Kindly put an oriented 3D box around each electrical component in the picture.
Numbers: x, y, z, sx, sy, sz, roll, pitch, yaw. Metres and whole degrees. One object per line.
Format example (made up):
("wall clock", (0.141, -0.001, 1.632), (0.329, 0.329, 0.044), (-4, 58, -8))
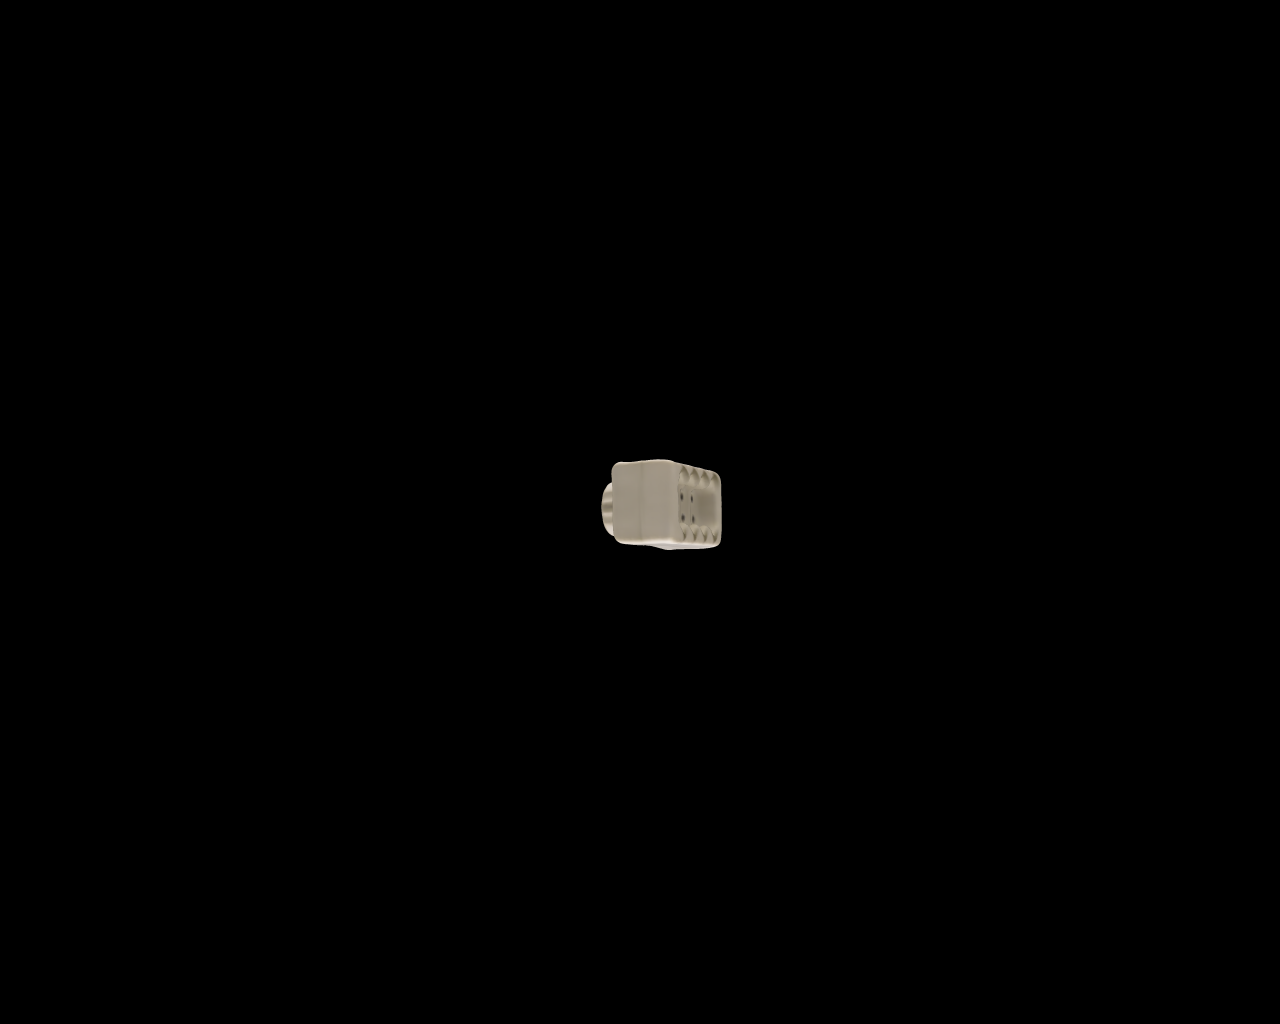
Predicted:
("electrical component", (0.001, -0.003, 0.650), (0.076, 0.047, 0.083), (-2, -5, 24))
